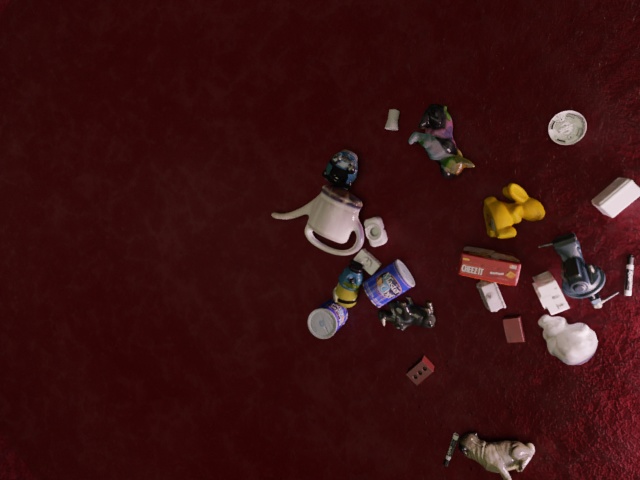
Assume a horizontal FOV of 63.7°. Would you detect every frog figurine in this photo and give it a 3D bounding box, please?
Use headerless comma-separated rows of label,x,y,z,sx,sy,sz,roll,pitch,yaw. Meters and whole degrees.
frog figurine,0.738,0.289,1.544,0.159,0.125,0.135,45,126,-2

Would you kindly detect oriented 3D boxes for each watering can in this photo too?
watering can,0.005,-0.089,1.761,0.350,0.104,0.222,28,104,17
